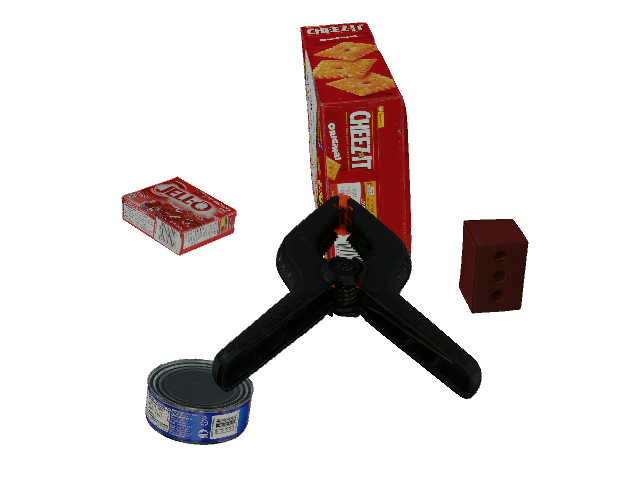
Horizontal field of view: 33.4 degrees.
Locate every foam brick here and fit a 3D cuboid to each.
[{"bbox_3d":[0.169,0.024,1.050,0.053,0.078,0.051,-4,28,-6],"label":"foam brick"}]

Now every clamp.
[{"bbox_3d":[0.026,0.036,0.723,0.164,0.036,0.210,6,34,4],"label":"clamp"}]

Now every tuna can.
[{"bbox_3d":[-0.098,0.130,0.865,0.086,0.034,0.086,7,20,-3],"label":"tuna can"}]

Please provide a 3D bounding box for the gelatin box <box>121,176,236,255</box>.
[{"bbox_3d":[-0.139,-0.026,1.042,0.089,0.030,0.073,30,36,32],"label":"gelatin box"}]

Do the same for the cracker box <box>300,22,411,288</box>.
[{"bbox_3d":[0.028,-0.079,0.913,0.072,0.164,0.213,-5,27,-2],"label":"cracker box"}]
